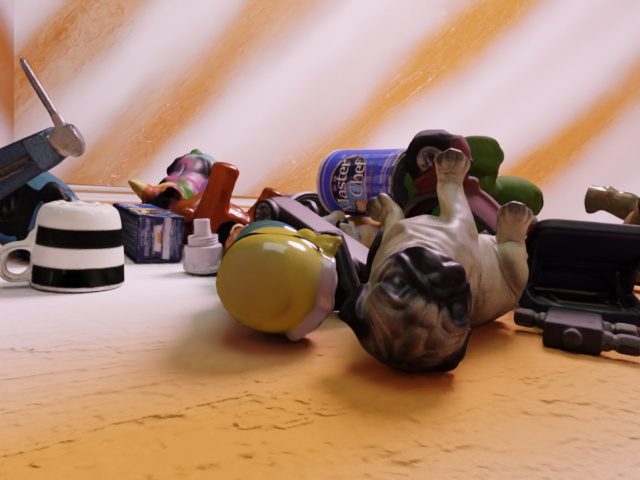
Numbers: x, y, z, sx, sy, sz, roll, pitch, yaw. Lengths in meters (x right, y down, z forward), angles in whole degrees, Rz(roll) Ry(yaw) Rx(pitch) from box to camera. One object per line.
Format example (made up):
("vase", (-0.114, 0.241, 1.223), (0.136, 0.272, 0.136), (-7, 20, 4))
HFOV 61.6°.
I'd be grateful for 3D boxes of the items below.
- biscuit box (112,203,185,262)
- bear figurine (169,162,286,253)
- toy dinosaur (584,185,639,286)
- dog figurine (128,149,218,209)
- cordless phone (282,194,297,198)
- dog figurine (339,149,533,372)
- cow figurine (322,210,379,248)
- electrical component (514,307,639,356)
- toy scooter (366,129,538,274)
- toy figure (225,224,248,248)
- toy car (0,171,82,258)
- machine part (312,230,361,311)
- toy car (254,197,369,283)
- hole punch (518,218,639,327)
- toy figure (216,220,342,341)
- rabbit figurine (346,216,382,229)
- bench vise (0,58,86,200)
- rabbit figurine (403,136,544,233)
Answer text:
("biscuit box", (-0.244, -0.015, 0.741), (0.059, 0.062, 0.203), (1, 7, -31))
("bear figurine", (-0.153, -0.041, 0.783), (0.120, 0.132, 0.196), (28, -2, -30))
("toy dinosaur", (0.393, 0.001, 0.602), (0.199, 0.105, 0.471), (13, -3, 40))
("dog figurine", (-0.253, -0.091, 0.955), (0.109, 0.191, 0.219), (11, -8, 6))
("cordless phone", (-0.049, -0.036, 0.976), (0.146, 0.088, 0.184), (1, 3, -18))
("dog figurine", (0.099, 0.047, 0.404), (0.172, 0.121, 0.191), (35, 38, -14))
("cow figurine", (-0.001, -0.004, 0.770), (0.168, 0.068, 0.098), (4, 11, 26))
("electrical component", (0.202, 0.072, 0.429), (0.094, 0.021, 0.063), (8, 8, 27))
("toy scooter", (0.128, -0.006, 0.527), (0.135, 0.183, 0.075), (28, 31, 18))
("toy figure", (-0.076, 0.014, 0.599), (0.064, 0.057, 0.154), (26, 0, -8))
("toy car", (-0.334, -0.029, 0.662), (0.162, 0.109, 0.102), (18, -5, 31))
("machine part", (0.014, 0.029, 0.514), (0.039, 0.084, 0.139), (-23, 0, -4))
("toy car", (0.003, 0.003, 0.659), (0.202, 0.053, 0.089), (35, 21, 33))
("hole punch", (0.250, 0.043, 0.516), (0.142, 0.092, 0.115), (2, -19, 9))
("toy figure", (-0.040, 0.026, 0.434), (0.089, 0.082, 0.180), (0, 10, -13))
("rabbit figurine", (0.112, -0.014, 0.871), (0.173, 0.121, 0.162), (-13, 21, -18))
("bench vise", (-0.298, -0.032, 0.431), (0.241, 0.128, 0.224), (-29, 18, -3))
("rabbit figurine", (0.205, -0.052, 0.707), (0.170, 0.121, 0.159), (11, -6, -24))
